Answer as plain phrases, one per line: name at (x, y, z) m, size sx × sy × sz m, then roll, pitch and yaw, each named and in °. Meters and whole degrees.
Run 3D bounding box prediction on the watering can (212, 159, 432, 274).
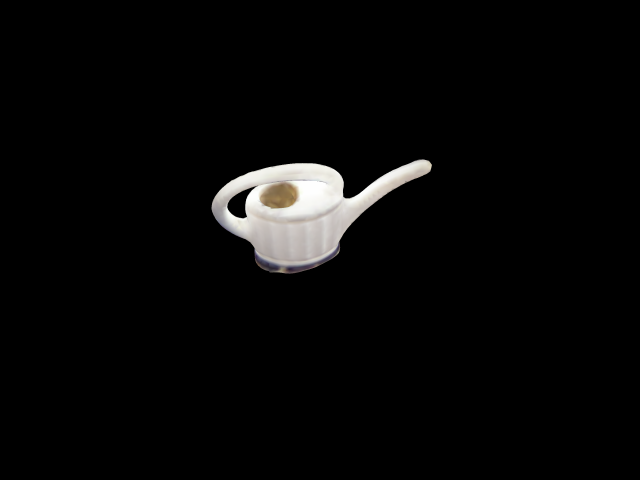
watering can at (0.003, -0.043, 0.850) m, size 0.348 × 0.106 × 0.219 m, roll -6°, pitch -38°, yaw -4°
